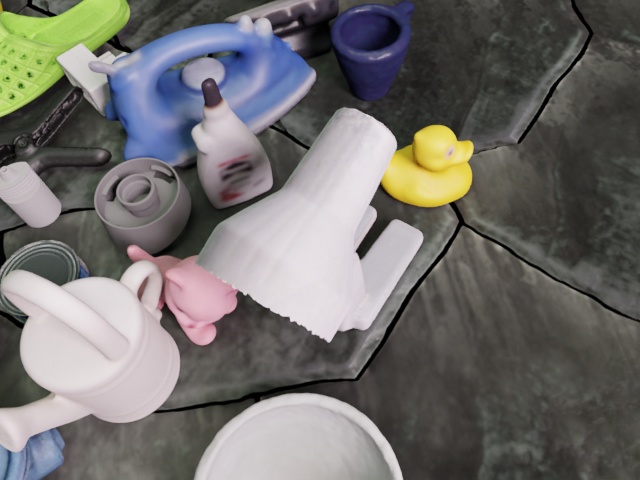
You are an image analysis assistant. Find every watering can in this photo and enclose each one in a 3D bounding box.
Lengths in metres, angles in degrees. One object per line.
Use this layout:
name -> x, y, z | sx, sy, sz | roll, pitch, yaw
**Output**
watering can -> -0.193, 0.089, 0.472 | 0.101, 0.194, 0.173 | 5, 61, 7

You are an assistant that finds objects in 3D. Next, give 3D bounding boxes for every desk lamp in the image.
desk lamp -> 0.005, 0.002, 0.495 | 0.117, 0.214, 0.203 | 28, 66, 18

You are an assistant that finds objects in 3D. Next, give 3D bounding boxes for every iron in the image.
iron -> -0.125, -0.190, 0.652 | 0.258, 0.141, 0.118 | -26, 62, -10

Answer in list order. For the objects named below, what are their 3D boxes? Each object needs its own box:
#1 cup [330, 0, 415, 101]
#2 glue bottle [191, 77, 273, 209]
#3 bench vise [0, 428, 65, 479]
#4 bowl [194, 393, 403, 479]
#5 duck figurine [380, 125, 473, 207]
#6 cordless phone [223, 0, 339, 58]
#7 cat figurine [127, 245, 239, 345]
cup -> 0.068, -0.223, 0.684 | 0.091, 0.095, 0.118 | 39, 70, 22
glue bottle -> -0.096, -0.099, 0.581 | 0.078, 0.173, 0.037 | -26, 62, -10
bench vise -> -0.309, 0.198, 0.404 | 0.121, 0.220, 0.208 | 28, 66, 18
bowl -> -0.015, 0.213, 0.459 | 0.167, 0.075, 0.167 | -2, 61, 3
duck figurine -> 0.114, -0.087, 0.610 | 0.104, 0.086, 0.077 | 3, 61, 6
cordless phone -> -0.052, -0.311, 0.689 | 0.148, 0.185, 0.094 | -24, 62, -9
cat figurine -> -0.127, 0.042, 0.537 | 0.127, 0.118, 0.067 | 27, 66, 18
